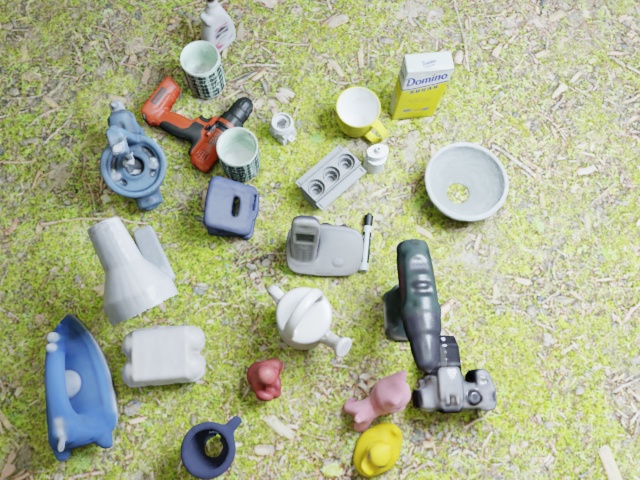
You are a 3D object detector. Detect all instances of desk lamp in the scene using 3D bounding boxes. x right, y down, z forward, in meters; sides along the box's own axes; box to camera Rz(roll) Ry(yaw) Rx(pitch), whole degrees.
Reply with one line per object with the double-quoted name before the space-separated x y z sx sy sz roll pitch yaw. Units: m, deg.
"desk lamp" -0.330 0.054 1.007 0.118 0.213 0.203 -27 77 -9

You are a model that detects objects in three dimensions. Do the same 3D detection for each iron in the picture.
"iron" -0.437 0.243 0.987 0.118 0.141 0.258 -15 76 -6

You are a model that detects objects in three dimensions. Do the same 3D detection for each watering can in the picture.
"watering can" -0.021 0.138 1.009 0.173 0.194 0.101 17 74 2

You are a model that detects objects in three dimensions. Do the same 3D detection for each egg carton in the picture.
"egg carton" -0.283 0.210 1.041 0.150 0.069 0.107 -5 75 -4

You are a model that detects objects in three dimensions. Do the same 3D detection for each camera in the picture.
"camera" 0.241 0.243 1.040 0.143 0.101 0.137 -2 75 -3

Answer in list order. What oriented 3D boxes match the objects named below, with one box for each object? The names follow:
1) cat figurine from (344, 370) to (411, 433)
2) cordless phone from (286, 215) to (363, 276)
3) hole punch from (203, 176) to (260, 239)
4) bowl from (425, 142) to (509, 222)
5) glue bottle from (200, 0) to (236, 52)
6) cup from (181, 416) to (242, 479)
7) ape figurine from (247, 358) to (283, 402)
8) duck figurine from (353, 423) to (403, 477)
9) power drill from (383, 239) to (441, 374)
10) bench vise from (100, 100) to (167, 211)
"cat figurine" 0.108 0.286 1.013 0.128 0.118 0.067 -32 78 -10
"cordless phone" 0.010 0.004 1.052 0.147 0.185 0.094 1 74 -2
"hole punch" -0.170 -0.063 1.111 0.101 0.091 0.109 6 74 -1
"bowl" 0.286 -0.107 1.153 0.167 0.075 0.167 1 74 -2
"glue bottle" -0.215 -0.454 1.174 0.037 0.173 0.078 41 77 9
"cup" -0.179 0.351 0.994 0.091 0.095 0.118 43 77 9
"ape figurine" -0.096 0.246 1.028 0.076 0.092 0.078 35 76 7
"duck figurine" 0.106 0.371 1.006 0.077 0.086 0.105 42 77 9
"power drill" 0.164 0.123 1.014 0.075 0.208 0.229 -2 75 -3
"bench vise" -0.371 -0.173 1.065 0.121 0.220 0.207 -36 79 -11
